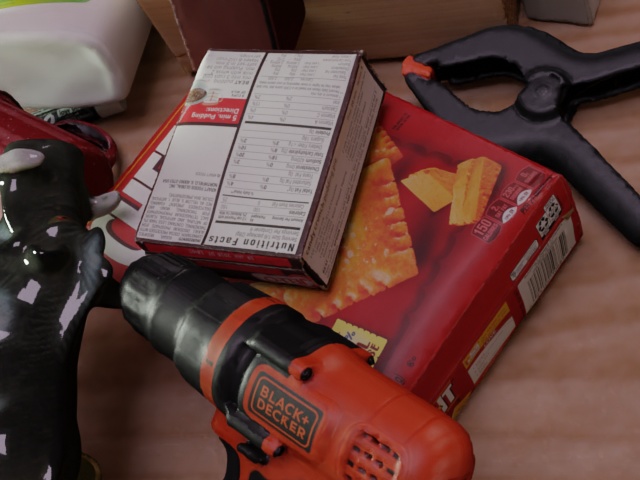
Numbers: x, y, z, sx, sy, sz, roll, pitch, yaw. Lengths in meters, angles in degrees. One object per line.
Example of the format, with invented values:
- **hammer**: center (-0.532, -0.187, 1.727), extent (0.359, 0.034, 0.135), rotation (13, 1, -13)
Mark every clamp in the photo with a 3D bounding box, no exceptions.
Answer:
- **clamp**: center (0.120, -0.059, 0.548), extent (0.172, 0.039, 0.120), rotation (7, 68, 27)

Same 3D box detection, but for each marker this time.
- **marker**: center (-0.181, -0.072, 0.680), extent (0.121, 0.020, 0.020), rotation (-17, 59, 12)

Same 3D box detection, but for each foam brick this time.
- **foam brick**: center (-0.043, -0.130, 0.544), extent (0.051, 0.078, 0.053), rotation (3, 49, 16)

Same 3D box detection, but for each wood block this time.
- **wood block**: center (0.006, -0.164, 0.614), extent (0.206, 0.090, 0.090), rotation (-1, 62, 21)

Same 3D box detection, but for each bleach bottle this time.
- **bleach bottle**: center (-0.143, -0.200, 0.697), extent (0.103, 0.068, 0.250), rotation (0, 55, 14)

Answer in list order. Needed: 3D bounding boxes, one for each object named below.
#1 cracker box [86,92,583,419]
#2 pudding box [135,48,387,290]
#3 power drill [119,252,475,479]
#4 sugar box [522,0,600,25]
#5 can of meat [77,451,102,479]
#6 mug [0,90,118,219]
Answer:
- **cracker box**: center (-0.004, 0.001, 0.543), extent (0.214, 0.072, 0.164), rotation (31, 77, 32)
- **pudding box**: center (-0.027, -0.036, 0.506), extent (0.090, 0.039, 0.113), rotation (7, 68, 26)
- **power drill**: center (-0.039, 0.116, 0.454), extent (0.185, 0.057, 0.188), rotation (30, 110, 35)
- **sugar box**: center (0.149, -0.218, 0.586), extent (0.048, 0.093, 0.176), rotation (15, 70, 28)
- **can of meat**: center (-0.175, 0.141, 0.544), extent (0.084, 0.057, 0.102), rotation (15, 69, 29)
- **mug**: center (-0.168, -0.037, 0.624), extent (0.082, 0.093, 0.117), rotation (25, 40, 24)
